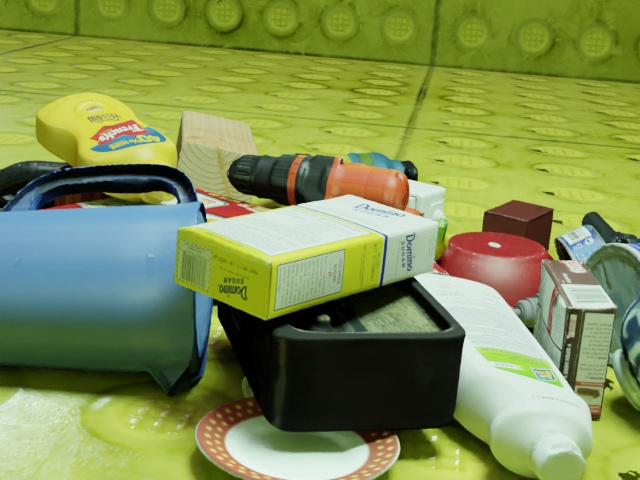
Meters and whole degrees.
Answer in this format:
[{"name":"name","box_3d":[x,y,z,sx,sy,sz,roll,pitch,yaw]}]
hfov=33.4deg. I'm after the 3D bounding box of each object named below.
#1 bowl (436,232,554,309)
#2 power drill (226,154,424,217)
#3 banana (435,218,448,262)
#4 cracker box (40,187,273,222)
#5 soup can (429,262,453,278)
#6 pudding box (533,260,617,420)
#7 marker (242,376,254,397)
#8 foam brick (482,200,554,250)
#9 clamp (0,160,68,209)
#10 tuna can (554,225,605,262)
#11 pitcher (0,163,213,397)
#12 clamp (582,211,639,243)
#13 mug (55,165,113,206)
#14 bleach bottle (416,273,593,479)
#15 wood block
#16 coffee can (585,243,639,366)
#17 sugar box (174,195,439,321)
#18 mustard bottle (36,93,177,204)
[{"name":"bowl","box_3d":[0.168,0.030,1.027,0.162,0.055,0.162,3,16,-1]},{"name":"power drill","box_3d":[0.018,-0.035,1.079,0.185,0.057,0.187,11,-9,23]},{"name":"banana","box_3d":[0.045,0.006,1.027,0.198,0.069,0.037,-5,41,31]},{"name":"cracker box","box_3d":[-0.151,0.008,0.997,0.164,0.072,0.213,17,22,40]},{"name":"soup can","box_3d":[0.080,0.045,0.929,0.068,0.068,0.102,0,16,-14]},{"name":"pudding box","box_3d":[0.192,0.073,0.821,0.039,0.090,0.113,3,17,2]},{"name":"marker","box_3d":[0.000,0.103,0.798,0.120,0.020,0.020,-5,19,-29]},{"name":"foam brick","box_3d":[0.218,-0.009,1.181,0.053,0.051,0.078,16,20,32]},{"name":"clamp","box_3d":[-0.276,-0.059,1.196,0.210,0.036,0.164,-9,-22,6]},{"name":"tuna can","box_3d":[0.250,0.030,0.983,0.034,0.086,0.086,-26,17,3]},{"name":"pitcher","box_3d":[-0.202,0.027,0.804,0.243,0.145,0.149,1,19,-1]},{"name":"clamp","box_3d":[0.323,0.007,1.171,0.120,0.039,0.171,14,19,33]},{"name":"mug","box_3d":[-0.242,-0.032,1.093,0.117,0.081,0.093,3,16,-3]},{"name":"bleach bottle","box_3d":[0.120,0.099,0.761,0.102,0.068,0.251,8,17,-12]},{"name":"wood block","box_3d":[-0.129,-0.086,1.272,0.090,0.091,0.206,11,14,-11]},{"name":"coffee can","box_3d":[0.305,0.051,0.902,0.140,0.103,0.103,-3,17,-23]},{"name":"sugar box","box_3d":[-0.006,0.008,0.746,0.093,0.048,0.175,20,20,40]},{"name":"mustard bottle","box_3d":[-0.194,-0.084,1.036,0.096,0.058,0.192,-14,35,-36]}]
